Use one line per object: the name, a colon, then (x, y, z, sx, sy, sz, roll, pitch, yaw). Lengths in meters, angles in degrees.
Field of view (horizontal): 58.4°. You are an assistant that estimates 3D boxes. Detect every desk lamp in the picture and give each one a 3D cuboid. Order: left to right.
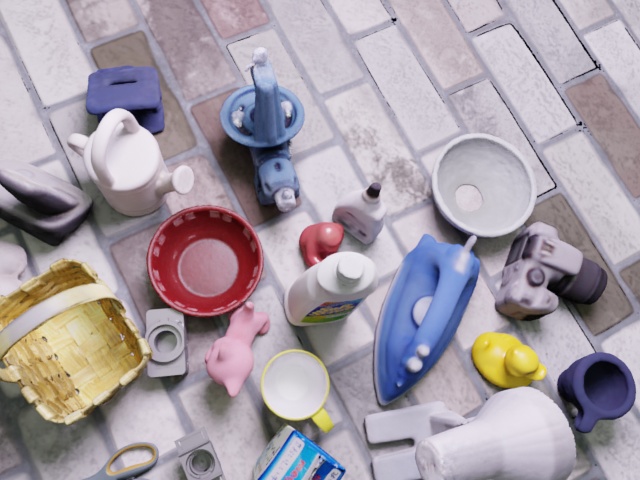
desk lamp: (0.180, 0.262, 0.725, 0.203, 0.213, 0.118, -9, 76, -9)

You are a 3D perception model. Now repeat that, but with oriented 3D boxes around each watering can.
watering can: (-0.257, -0.107, 0.776, 0.173, 0.194, 0.101, 0, 75, -7)

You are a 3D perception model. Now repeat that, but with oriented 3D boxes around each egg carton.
egg carton: (-0.474, 0.055, 0.770, 0.150, 0.069, 0.107, -6, 76, -9)

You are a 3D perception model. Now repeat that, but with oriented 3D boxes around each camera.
camera: (0.355, 0.058, 0.861, 0.137, 0.100, 0.143, 24, 74, 0)

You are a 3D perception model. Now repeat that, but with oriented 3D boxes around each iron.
iron: (0.151, 0.111, 0.799, 0.118, 0.141, 0.258, 25, 74, 0)

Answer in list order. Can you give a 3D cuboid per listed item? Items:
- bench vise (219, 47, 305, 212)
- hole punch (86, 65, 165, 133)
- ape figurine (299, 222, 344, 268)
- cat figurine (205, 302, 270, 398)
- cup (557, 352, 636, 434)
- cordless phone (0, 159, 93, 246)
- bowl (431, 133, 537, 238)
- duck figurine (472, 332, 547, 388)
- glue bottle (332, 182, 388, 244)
bench vise: (-0.060, -0.154, 0.801, 0.121, 0.219, 0.207, -32, 81, -14)
hole punch: (-0.293, -0.217, 0.855, 0.109, 0.091, 0.101, -9, 76, -10)
ape figurine: (0.008, 0.003, 0.835, 0.078, 0.092, 0.076, -43, 84, -15)
cat figurine: (-0.113, 0.142, 0.769, 0.067, 0.117, 0.128, 20, 74, -1)
cup: (0.381, 0.223, 0.824, 0.091, 0.095, 0.118, 31, 74, 2)
cordless phone: (-0.395, -0.072, 0.754, 0.147, 0.185, 0.094, 24, 74, 0)
bowl: (0.245, -0.076, 0.896, 0.167, 0.074, 0.167, 2, 75, -7)
duck figurine: (0.277, 0.172, 0.828, 0.104, 0.086, 0.077, 32, 74, 2)
glue bottle: (0.064, -0.046, 0.813, 0.078, 0.173, 0.037, 39, 74, 4)
